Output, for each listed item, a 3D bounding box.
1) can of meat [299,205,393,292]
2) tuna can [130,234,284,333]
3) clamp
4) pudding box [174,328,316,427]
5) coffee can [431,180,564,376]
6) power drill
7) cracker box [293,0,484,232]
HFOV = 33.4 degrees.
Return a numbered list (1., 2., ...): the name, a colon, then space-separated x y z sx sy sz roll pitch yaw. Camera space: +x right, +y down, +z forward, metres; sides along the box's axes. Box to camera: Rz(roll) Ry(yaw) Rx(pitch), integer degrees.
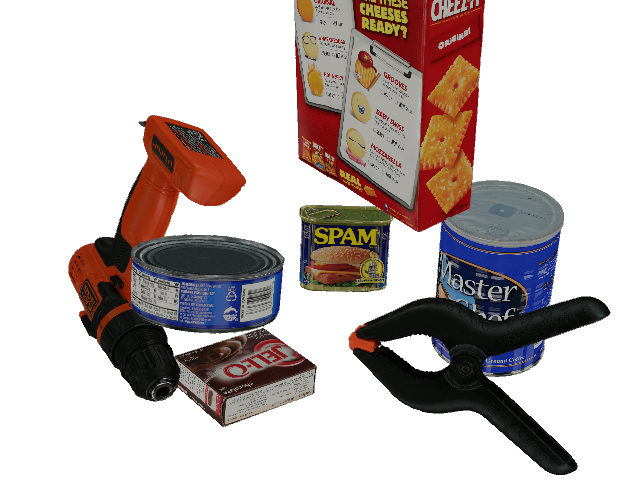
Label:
1. can of meat: 0.026 0.009 1.175 0.102 0.084 0.057 2 18 -2
2. tuna can: -0.064 0.023 0.602 0.086 0.034 0.086 4 14 -1
3. clamp: 0.104 0.093 0.719 0.172 0.120 0.039 3 1 16
4. pudding box: -0.074 0.132 1.047 0.113 0.039 0.090 -17 31 -35
5. coffee can: 0.152 0.033 0.933 0.103 0.140 0.103 0 32 0
6. power drill: -0.131 0.010 0.849 0.057 0.188 0.185 13 25 -41
7. cracker box: 0.053 -0.138 0.880 0.072 0.214 0.164 -24 40 -31
